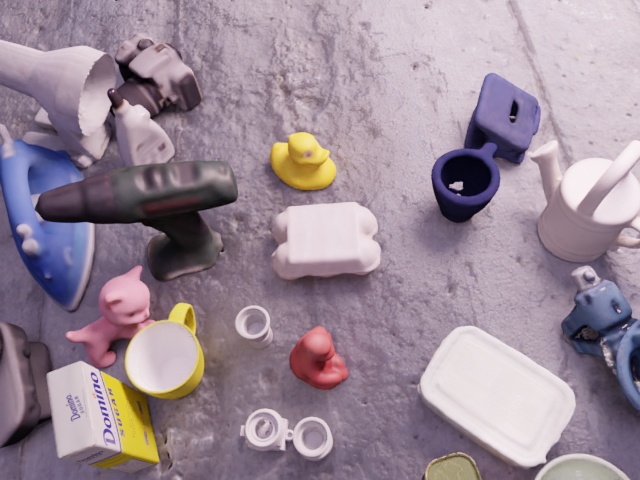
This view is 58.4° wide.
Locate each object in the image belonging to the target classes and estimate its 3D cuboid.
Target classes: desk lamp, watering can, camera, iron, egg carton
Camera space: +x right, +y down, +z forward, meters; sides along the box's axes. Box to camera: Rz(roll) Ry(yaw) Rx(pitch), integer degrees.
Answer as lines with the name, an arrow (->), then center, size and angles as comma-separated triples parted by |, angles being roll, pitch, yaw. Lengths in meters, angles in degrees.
desk lamp -> -0.388, -0.202, 0.845 | 0.203, 0.214, 0.118 | 11, 65, 10
watering can -> 0.347, -0.058, 0.733 | 0.172, 0.194, 0.101 | 21, 67, 14
camera -> -0.289, -0.256, 0.928 | 0.143, 0.101, 0.137 | 37, 72, 20
iron -> -0.397, -0.035, 0.803 | 0.118, 0.141, 0.258 | -21, 64, -6
egg carton -> 0.007, 0.003, 0.796 | 0.150, 0.069, 0.107 | -5, 63, 2

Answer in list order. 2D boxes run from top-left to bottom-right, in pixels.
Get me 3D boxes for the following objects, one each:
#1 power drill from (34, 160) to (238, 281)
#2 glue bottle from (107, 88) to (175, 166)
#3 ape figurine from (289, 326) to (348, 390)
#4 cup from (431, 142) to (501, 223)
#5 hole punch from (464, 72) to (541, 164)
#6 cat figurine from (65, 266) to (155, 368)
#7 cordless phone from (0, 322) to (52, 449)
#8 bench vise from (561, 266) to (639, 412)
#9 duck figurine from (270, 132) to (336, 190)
power drill -> -0.212, -0.026, 0.748 | 0.229, 0.208, 0.075 | -17, 63, -4
glue bottle -> -0.271, -0.162, 0.839 | 0.037, 0.173, 0.078 | 39, 72, 21
ape figurine -> -0.003, 0.143, 0.714 | 0.076, 0.092, 0.078 | 3, 64, 6
cup -> 0.206, -0.077, 0.808 | 0.091, 0.095, 0.118 | 34, 71, 19
hole punch -> 0.278, -0.185, 0.859 | 0.101, 0.091, 0.109 | 15, 65, 11
cat figurine -> -0.267, 0.096, 0.741 | 0.128, 0.118, 0.067 | -36, 66, -13
cordless phone -> -0.400, 0.160, 0.681 | 0.094, 0.185, 0.147 | -27, 65, -9
bench vise -> 0.358, 0.114, 0.632 | 0.207, 0.220, 0.122 | 38, 72, 20
duck figurine -> -0.028, -0.128, 0.854 | 0.104, 0.086, 0.077 | 22, 67, 14
